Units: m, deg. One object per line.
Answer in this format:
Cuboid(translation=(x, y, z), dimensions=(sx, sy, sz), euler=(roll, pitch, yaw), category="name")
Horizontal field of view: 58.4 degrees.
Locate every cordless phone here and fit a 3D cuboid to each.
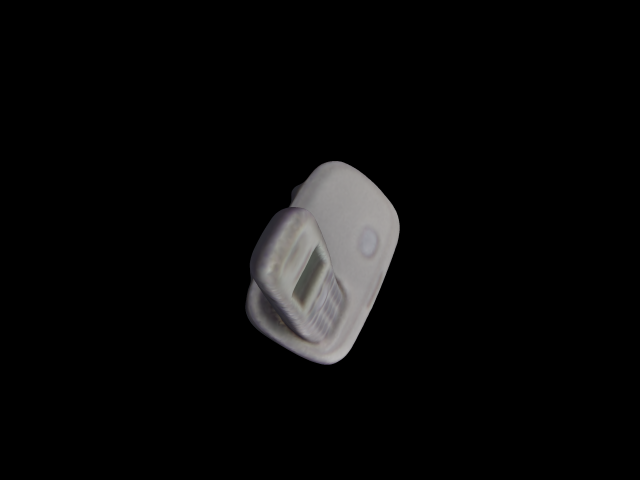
Cuboid(translation=(0.004, 0.001, 0.400), dimensions=(0.094, 0.185, 0.148), euler=(21, 72, 8), category="cordless phone")
